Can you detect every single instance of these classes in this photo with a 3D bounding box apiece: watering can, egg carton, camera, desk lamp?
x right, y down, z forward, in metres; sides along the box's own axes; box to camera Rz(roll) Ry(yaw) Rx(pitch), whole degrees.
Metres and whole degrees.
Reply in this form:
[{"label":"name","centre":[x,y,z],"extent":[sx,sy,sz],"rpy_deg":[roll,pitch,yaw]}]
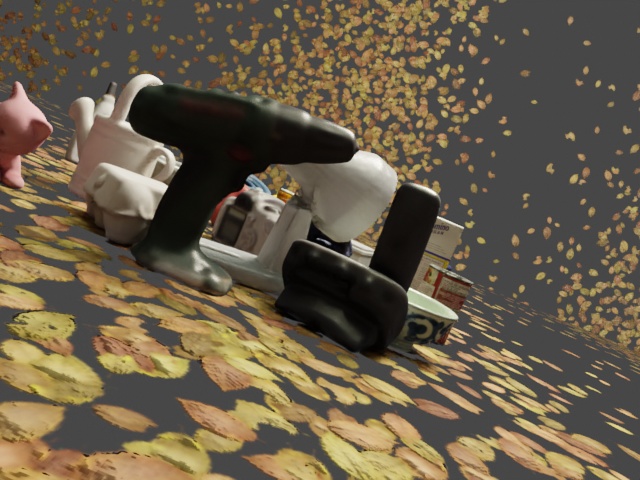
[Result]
[{"label":"watering can","centre":[-0.281,-0.146,0.812],"extent":[0.173,0.194,0.101],"rpy_deg":[22,5,-9]},{"label":"egg carton","centre":[-0.218,-0.039,0.677],"extent":[0.108,0.069,0.149],"rpy_deg":[19,6,-39]},{"label":"camera","centre":[-0.075,-0.016,0.912],"extent":[0.142,0.101,0.137],"rpy_deg":[27,6,37]},{"label":"desk lamp","centre":[-0.030,-0.040,0.715],"extent":[0.204,0.213,0.117],"rpy_deg":[21,5,-24]}]

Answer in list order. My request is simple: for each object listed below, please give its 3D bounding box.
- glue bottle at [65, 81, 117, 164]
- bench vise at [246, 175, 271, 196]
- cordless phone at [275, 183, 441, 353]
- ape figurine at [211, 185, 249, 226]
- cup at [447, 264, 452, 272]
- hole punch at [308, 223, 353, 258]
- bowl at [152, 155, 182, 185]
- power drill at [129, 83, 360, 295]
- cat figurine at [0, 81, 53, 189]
[{"label":"glue bottle","centre":[-0.429,-0.225,1.115],"extent":[0.078,0.173,0.037],"rpy_deg":[19,7,-42]},{"label":"bench vise","centre":[-0.173,-0.147,1.172],"extent":[0.206,0.220,0.122],"rpy_deg":[27,6,36]},{"label":"cordless phone","centre":[0.044,0.015,0.626],"extent":[0.147,0.185,0.094],"rpy_deg":[25,5,18]},{"label":"ape figurine","centre":[-0.153,-0.057,1.049],"extent":[0.076,0.092,0.078],"rpy_deg":[24,5,12]},{"label":"cup","centre":[0.246,0.086,1.324],"extent":[0.091,0.095,0.118],"rpy_deg":[24,5,13]},{"label":"hole punch","centre":[0.011,0.004,1.144],"extent":[0.108,0.091,0.101],"rpy_deg":[24,5,16]},{"label":"bowl","centre":[-0.330,-0.133,1.150],"extent":[0.167,0.075,0.167],"rpy_deg":[23,5,-2]},{"label":"power drill","centre":[-0.099,-0.056,0.596],"extent":[0.229,0.208,0.075],"rpy_deg":[23,5,-3]},{"label":"cat figurine","centre":[-0.365,-0.127,0.671],"extent":[0.067,0.118,0.127],"rpy_deg":[18,7,-45]}]
